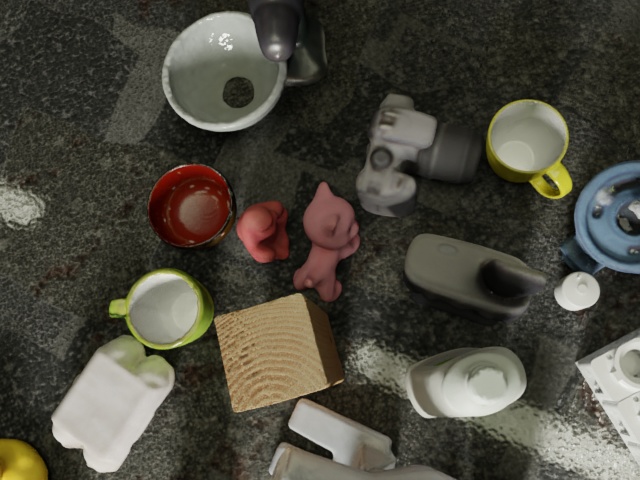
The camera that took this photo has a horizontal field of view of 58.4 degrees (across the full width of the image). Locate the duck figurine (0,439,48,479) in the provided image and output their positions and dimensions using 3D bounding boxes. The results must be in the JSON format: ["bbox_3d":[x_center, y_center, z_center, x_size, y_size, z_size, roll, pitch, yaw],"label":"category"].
[{"bbox_3d":[-0.388,0.285,0.684,0.104,0.086,0.077,29,83,12],"label":"duck figurine"}]

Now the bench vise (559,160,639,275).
[{"bbox_3d":[0.358,-0.058,0.603,0.121,0.220,0.207,34,84,13],"label":"bench vise"}]

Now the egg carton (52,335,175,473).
[{"bbox_3d":[-0.249,0.196,0.696,0.107,0.069,0.150,31,83,12],"label":"egg carton"}]

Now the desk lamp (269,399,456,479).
[{"bbox_3d":[0.034,0.255,0.575,0.203,0.214,0.118,22,81,11],"label":"desk lamp"}]

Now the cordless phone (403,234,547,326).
[{"bbox_3d":[0.166,0.032,0.624,0.147,0.185,0.094,14,80,10],"label":"cordless phone"}]

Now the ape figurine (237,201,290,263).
[{"bbox_3d":[-0.071,-0.017,0.710,0.076,0.092,0.078,31,83,12],"label":"ape figurine"}]

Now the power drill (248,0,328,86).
[{"bbox_3d":[-0.040,-0.280,0.704,0.075,0.208,0.229,-7,77,6],"label":"power drill"}]

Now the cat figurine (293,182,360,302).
[{"bbox_3d":[0.006,0.002,0.683,0.067,0.118,0.128,18,80,10],"label":"cat figurine"}]

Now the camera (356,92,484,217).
[{"bbox_3d":[0.124,-0.101,0.701,0.136,0.101,0.143,14,80,10],"label":"camera"}]

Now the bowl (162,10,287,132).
[{"bbox_3d":[-0.120,-0.213,0.768,0.167,0.075,0.167,-1,78,6],"label":"bowl"}]
